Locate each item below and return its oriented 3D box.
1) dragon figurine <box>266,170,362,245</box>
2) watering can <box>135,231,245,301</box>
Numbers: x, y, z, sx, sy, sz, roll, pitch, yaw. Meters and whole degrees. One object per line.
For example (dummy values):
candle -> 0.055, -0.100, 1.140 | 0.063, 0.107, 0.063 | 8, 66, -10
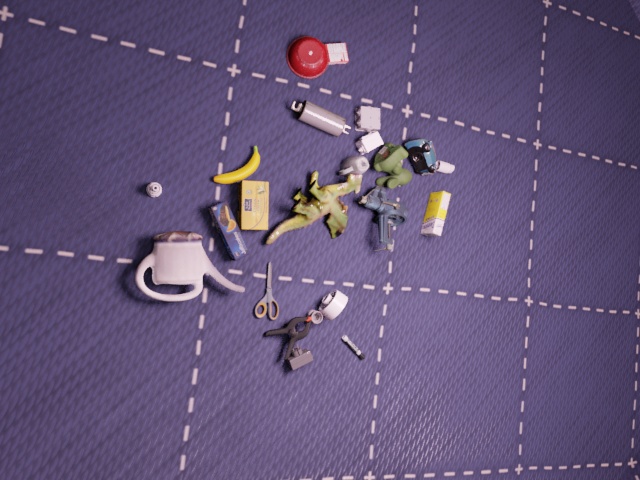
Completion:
dragon figurine -> 0.006, -0.094, 1.870 | 0.240, 0.411, 0.123 | 39, -4, -24
watering can -> -0.417, 0.083, 1.673 | 0.348, 0.225, 0.103 | 0, -3, -22
